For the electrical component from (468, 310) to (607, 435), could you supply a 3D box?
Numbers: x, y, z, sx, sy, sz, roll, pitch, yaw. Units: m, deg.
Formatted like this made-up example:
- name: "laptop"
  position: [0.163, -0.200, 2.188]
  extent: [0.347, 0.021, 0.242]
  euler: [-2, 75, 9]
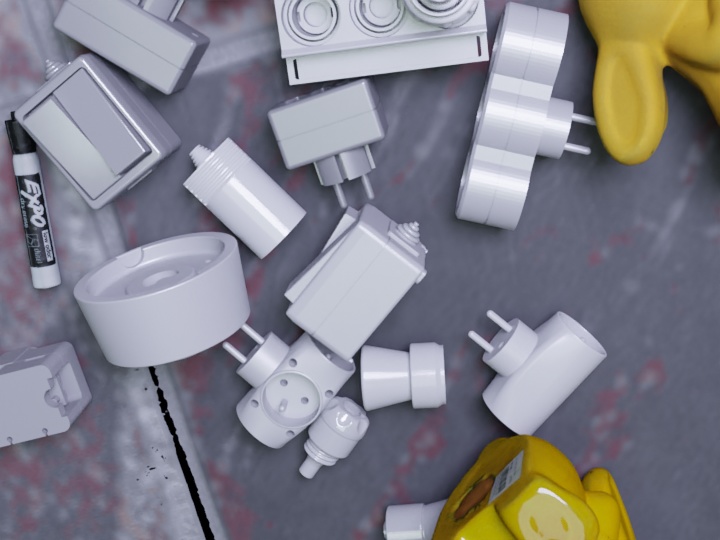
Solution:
- name: "electrical component"
  position: [0.109, 0.059, 0.720]
  extent: [0.079, 0.043, 0.077]
  euler: [39, 105, -6]

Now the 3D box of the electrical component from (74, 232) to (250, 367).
- name: "electrical component"
  position: [-0.123, 0.024, 0.698]
  extent: [0.108, 0.108, 0.060]
  euler: [-12, 110, 8]

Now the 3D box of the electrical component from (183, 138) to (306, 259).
- name: "electrical component"
  position: [-0.079, -0.050, 0.704]
  extent: [0.081, 0.043, 0.043]
  euler: [44, 104, -7]

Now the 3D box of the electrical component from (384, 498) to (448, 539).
- name: "electrical component"
  position: [0.050, 0.182, 0.761]
  extent: [0.065, 0.044, 0.044]
  euler: [-7, 105, 11]

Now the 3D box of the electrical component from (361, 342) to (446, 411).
- name: "electrical component"
  position: [0.030, 0.072, 0.729]
  extent: [0.055, 0.045, 0.045]
  euler: [-3, 105, 5]

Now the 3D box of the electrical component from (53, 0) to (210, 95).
- name: "electrical component"
  position: [-0.133, -0.165, 0.675]
  extent: [0.083, 0.047, 0.075]
  euler: [31, 105, -4]

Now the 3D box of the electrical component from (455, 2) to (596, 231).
- name: "electrical component"
  position: [0.111, -0.091, 0.673]
  extent: [0.074, 0.052, 0.138]
  euler: [13, 106, 1]

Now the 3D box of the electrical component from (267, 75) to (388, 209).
- name: "electrical component"
  position: [-0.013, -0.078, 0.689]
  extent: [0.066, 0.047, 0.076]
  euler: [-17, 104, 9]

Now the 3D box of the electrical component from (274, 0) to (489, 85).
- name: "electrical component"
  position: [0.013, -0.161, 0.655]
  extent: [0.121, 0.063, 0.078]
  euler: [-6, 105, 6]

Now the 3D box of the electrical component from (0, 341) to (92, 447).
- name: "electrical component"
  position: [-0.241, 0.088, 0.749]
  extent: [0.089, 0.055, 0.050]
  euler: [-14, 104, 8]

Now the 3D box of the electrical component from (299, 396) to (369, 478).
- name: "electrical component"
  position: [-0.022, 0.120, 0.752]
  extent: [0.035, 0.035, 0.061]
  euler: [33, 107, -5]

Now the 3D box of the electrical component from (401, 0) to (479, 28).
- name: "electrical component"
  position: [0.044, -0.156, 0.588]
  extent: [0.048, 0.062, 0.048]
  euler: [1, 105, 5]

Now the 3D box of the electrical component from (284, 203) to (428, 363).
- name: "electrical component"
  position: [0.000, 0.000, 0.702]
  extent: [0.061, 0.061, 0.096]
  euler: [38, 105, -6]

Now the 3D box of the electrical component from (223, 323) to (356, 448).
- name: "electrical component"
  position: [-0.058, 0.069, 0.735]
  extent: [0.079, 0.044, 0.077]
  euler: [41, 105, -7]

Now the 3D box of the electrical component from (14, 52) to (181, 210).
- name: "electrical component"
  position: [-0.172, -0.095, 0.690]
  extent: [0.062, 0.061, 0.096]
  euler: [-37, 100, 13]
